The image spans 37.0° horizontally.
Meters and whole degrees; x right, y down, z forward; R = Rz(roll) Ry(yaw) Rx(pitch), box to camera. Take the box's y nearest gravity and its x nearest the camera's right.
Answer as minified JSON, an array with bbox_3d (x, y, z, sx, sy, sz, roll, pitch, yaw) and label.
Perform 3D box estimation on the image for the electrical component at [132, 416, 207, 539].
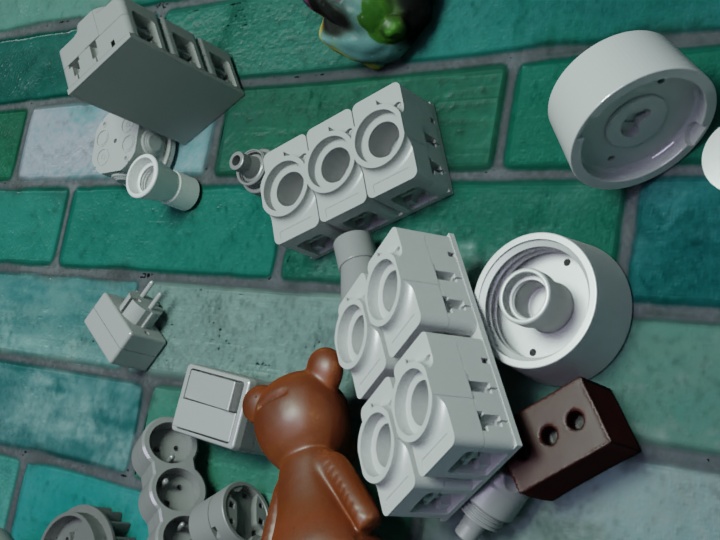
[{"bbox_3d":[-0.172,0.208,0.958,0.073,0.052,0.138,-52,45,49],"label":"electrical component"}]

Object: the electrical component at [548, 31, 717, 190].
[{"bbox_3d":[0.183,-0.115,0.745,0.108,0.108,0.060,-40,50,22],"label":"electrical component"}]

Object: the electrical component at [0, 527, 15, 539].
[{"bbox_3d":[-0.368,0.311,1.045,0.060,0.108,0.108,32,97,33],"label":"electrical component"}]

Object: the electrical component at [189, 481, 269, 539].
[{"bbox_3d":[-0.111,0.212,0.906,0.047,0.055,0.055,-32,59,31],"label":"electrical component"}]

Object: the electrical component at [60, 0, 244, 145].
[{"bbox_3d":[-0.200,-0.192,1.036,0.089,0.150,0.061,-35,59,25],"label":"electrical component"}]

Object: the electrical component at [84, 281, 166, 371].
[{"bbox_3d":[-0.218,0.046,1.045,0.076,0.047,0.065,-52,52,13],"label":"electrical component"}]

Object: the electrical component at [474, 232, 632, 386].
[{"bbox_3d":[0.132,0.025,0.768,0.108,0.060,0.108,-13,69,35],"label":"electrical component"}]

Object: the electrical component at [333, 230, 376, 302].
[{"bbox_3d":[0.000,0.000,0.893,0.044,0.044,0.065,-31,54,27],"label":"electrical component"}]

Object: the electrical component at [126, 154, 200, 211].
[{"bbox_3d":[-0.189,-0.082,1.050,0.044,0.065,0.044,-13,68,35],"label":"electrical component"}]

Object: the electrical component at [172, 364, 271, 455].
[{"bbox_3d":[-0.120,0.119,0.936,0.096,0.061,0.061,9,82,39],"label":"electrical component"}]

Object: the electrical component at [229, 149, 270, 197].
[{"bbox_3d":[-0.091,-0.090,0.977,0.043,0.062,0.043,-12,69,35],"label":"electrical component"}]

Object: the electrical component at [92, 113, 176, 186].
[{"bbox_3d":[-0.233,-0.125,1.106,0.080,0.051,0.080,-12,69,35],"label":"electrical component"}]

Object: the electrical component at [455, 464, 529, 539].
[{"bbox_3d":[0.092,0.166,0.768,0.043,0.043,0.062,40,103,39],"label":"electrical component"}]

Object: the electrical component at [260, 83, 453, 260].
[{"bbox_3d":[-0.007,-0.082,0.910,0.150,0.062,0.089,-25,62,30],"label":"electrical component"}]

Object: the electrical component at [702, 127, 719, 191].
[{"bbox_3d":[0.277,-0.058,0.672,0.138,0.074,0.052,29,95,40],"label":"electrical component"}]

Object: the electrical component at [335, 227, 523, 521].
[{"bbox_3d":[0.040,0.072,0.782,0.105,0.060,0.186,-56,36,41],"label":"electrical component"}]
